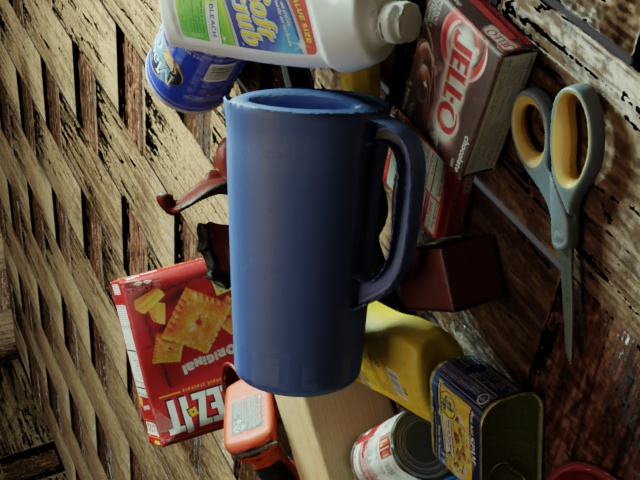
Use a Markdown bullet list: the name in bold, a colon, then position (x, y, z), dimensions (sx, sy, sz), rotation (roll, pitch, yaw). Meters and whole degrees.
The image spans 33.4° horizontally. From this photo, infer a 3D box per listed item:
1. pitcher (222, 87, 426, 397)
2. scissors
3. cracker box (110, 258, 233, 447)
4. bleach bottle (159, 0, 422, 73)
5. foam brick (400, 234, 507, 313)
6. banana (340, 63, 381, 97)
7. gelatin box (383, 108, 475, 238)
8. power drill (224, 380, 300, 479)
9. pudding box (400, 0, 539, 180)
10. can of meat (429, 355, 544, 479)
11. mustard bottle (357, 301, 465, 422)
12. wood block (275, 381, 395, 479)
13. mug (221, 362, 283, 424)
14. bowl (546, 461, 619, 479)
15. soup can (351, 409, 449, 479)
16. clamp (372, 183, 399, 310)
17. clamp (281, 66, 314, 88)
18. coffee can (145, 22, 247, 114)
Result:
- **pitcher**: position (-0.006, 0.001, 0.863), dimensions (0.149, 0.145, 0.243), rotation (-124, 35, -71)
- **scissors**: position (0.160, -0.019, 0.744), dimensions (0.096, 0.016, 0.202), rotation (46, 143, 50)
- **cracker box**: position (-0.156, 0.134, 1.345), dimensions (0.072, 0.164, 0.214), rotation (169, 87, -69)
- **bleach bottle**: position (-0.026, -0.190, 0.848), dimensions (0.251, 0.067, 0.102), rotation (16, 116, 41)
- **foam brick**: position (0.103, 0.027, 0.851), dimensions (0.078, 0.052, 0.051), rotation (-6, 98, 65)
- **banana**: position (0.023, -0.193, 0.896), dimensions (0.069, 0.037, 0.198), rotation (-63, -35, -59)
- **gelatin box**: position (0.089, -0.056, 0.864), dimensions (0.089, 0.030, 0.073), rotation (52, 146, 42)
- **power drill**: position (-0.040, 0.237, 1.166), dimensions (0.184, 0.057, 0.187), rotation (-99, -17, -58)
- **pudding box**: position (0.106, -0.116, 0.779), dimensions (0.090, 0.039, 0.114), rotation (56, 149, 38)
- **can of meat**: position (0.131, 0.152, 0.856), dimensions (0.084, 0.057, 0.102), rotation (-144, 45, -58)
- **mustard bottle**: position (0.048, 0.095, 0.960), dimensions (0.192, 0.058, 0.096), rotation (21, 143, 50)
- **wood block**: position (0.010, 0.154, 1.081), dimensions (0.090, 0.090, 0.206), rotation (-31, 75, 67)
- **mug**: position (-0.068, 0.178, 1.276), dimensions (0.117, 0.081, 0.093), rotation (9, 111, 64)
- **bowl**: position (0.191, 0.247, 0.778), dimensions (0.162, 0.055, 0.162), rotation (43, 140, 51)
- **soup can**: position (0.077, 0.197, 0.985), dimensions (0.068, 0.068, 0.102), rotation (69, 155, 14)
- **clamp**: position (0.035, -0.010, 0.972), dimensions (0.120, 0.039, 0.171), rotation (38, 147, 23)
- **clamp**: position (0.007, -0.077, 1.023), dimensions (0.165, 0.036, 0.210), rotation (46, 146, 37)
- **coffee can**: position (-0.127, -0.212, 1.158), dimensions (0.103, 0.102, 0.140), rotation (70, 156, 12)
